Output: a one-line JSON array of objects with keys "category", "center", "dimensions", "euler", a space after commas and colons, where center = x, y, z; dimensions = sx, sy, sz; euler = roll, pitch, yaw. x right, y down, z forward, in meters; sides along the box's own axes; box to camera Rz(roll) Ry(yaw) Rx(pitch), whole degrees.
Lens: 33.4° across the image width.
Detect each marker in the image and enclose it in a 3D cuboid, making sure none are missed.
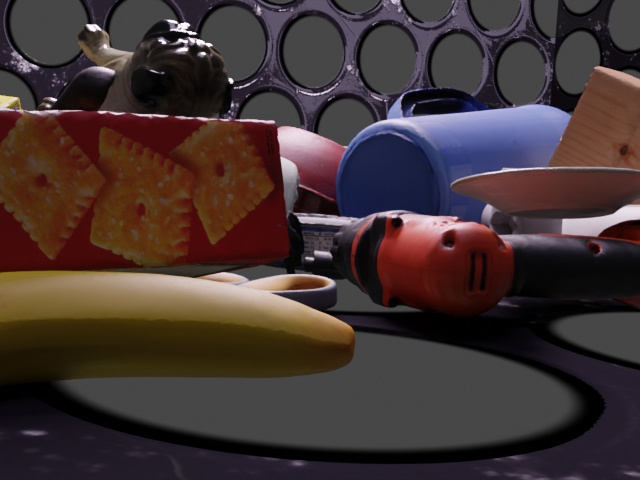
[{"category": "marker", "center": [0.050, 0.019, 0.680], "dimensions": [0.121, 0.020, 0.020], "euler": [3, 5, -2]}]

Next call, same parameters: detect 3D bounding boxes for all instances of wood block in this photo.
[{"category": "wood block", "center": [0.297, -0.050, 0.820], "dimensions": [0.206, 0.091, 0.090], "euler": [33, 19, 31]}]

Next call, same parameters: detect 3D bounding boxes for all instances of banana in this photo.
[{"category": "banana", "center": [-0.081, 0.035, 0.359], "dimensions": [0.197, 0.037, 0.070], "euler": [-2, 26, -38]}]

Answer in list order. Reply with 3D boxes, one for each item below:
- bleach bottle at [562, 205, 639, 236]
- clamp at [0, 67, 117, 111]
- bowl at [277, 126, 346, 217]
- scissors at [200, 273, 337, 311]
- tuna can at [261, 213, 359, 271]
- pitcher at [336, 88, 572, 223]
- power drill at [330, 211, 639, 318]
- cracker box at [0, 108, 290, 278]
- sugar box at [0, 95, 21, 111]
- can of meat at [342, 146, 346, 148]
[{"category": "bleach bottle", "center": [0.218, 0.003, 0.742], "dimensions": [0.102, 0.068, 0.251], "euler": [2, 3, -20]}, {"category": "clamp", "center": [-0.145, -0.038, 0.631], "dimensions": [0.210, 0.036, 0.164], "euler": [2, -32, 39]}, {"category": "bowl", "center": [-0.005, -0.055, 0.939], "dimensions": [0.162, 0.055, 0.162], "euler": [24, -7, 3]}, {"category": "scissors", "center": [-0.067, 0.030, 0.507], "dimensions": [0.096, 0.016, 0.201], "euler": [5, 5, 34]}, {"category": "tuna can", "center": [-0.005, 0.001, 0.757], "dimensions": [0.086, 0.034, 0.086], "euler": [3, 5, -1]}, {"category": "pitcher", "center": [0.119, -0.056, 0.900], "dimensions": [0.149, 0.145, 0.242], "euler": [8, 10, 39]}, {"category": "power drill", "center": [0.111, 0.013, 0.599], "dimensions": [0.187, 0.057, 0.185], "euler": [0, 5, -16]}, {"category": "cracker box", "center": [-0.145, -0.012, 0.452], "dimensions": [0.164, 0.072, 0.213], "euler": [-9, -5, 44]}, {"category": "sugar box", "center": [-0.336, -0.090, 0.855], "dimensions": [0.176, 0.048, 0.093], "euler": [12, 34, 18]}, {"category": "can of meat", "center": [0.035, -0.050, 1.054], "dimensions": [0.058, 0.084, 0.101], "euler": [7, 6, 29]}]
